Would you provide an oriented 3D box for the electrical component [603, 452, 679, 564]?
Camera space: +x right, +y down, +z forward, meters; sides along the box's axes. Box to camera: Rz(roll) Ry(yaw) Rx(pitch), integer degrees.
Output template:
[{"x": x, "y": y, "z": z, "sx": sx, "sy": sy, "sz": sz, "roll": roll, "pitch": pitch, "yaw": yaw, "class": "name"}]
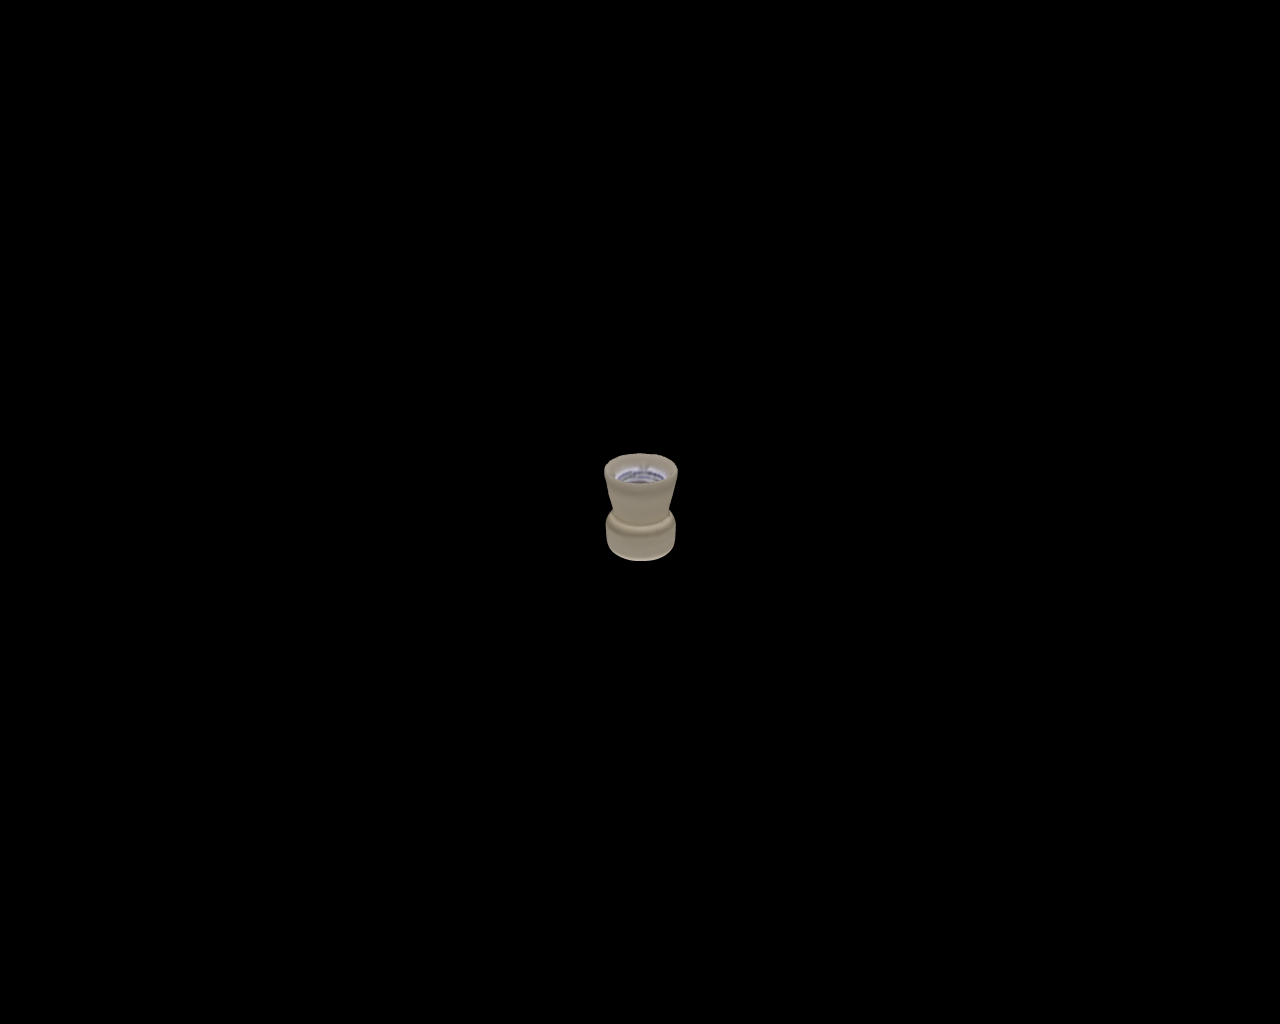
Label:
[{"x": 0.001, "y": -0.003, "z": 0.650, "sx": 0.045, "sy": 0.055, "sz": 0.045, "roll": 0, "pitch": 29, "yaw": 0, "class": "electrical component"}]
